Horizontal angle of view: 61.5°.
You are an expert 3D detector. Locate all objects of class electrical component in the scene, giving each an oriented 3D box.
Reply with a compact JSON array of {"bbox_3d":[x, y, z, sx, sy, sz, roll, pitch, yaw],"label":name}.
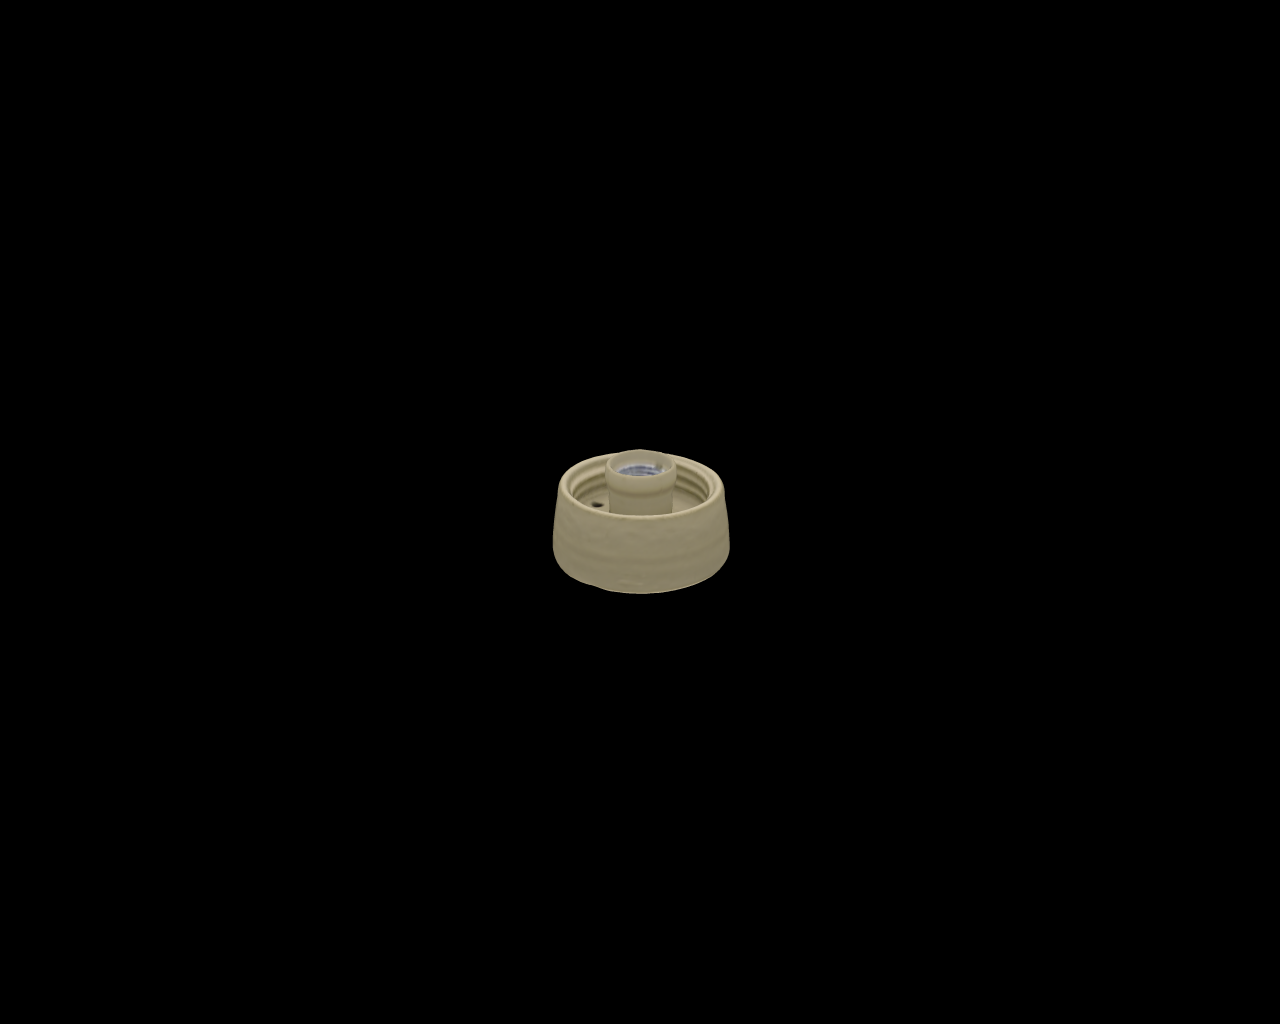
[{"bbox_3d":[0.001,-0.003,0.650,0.108,0.060,0.108,0,26,0],"label":"electrical component"}]
